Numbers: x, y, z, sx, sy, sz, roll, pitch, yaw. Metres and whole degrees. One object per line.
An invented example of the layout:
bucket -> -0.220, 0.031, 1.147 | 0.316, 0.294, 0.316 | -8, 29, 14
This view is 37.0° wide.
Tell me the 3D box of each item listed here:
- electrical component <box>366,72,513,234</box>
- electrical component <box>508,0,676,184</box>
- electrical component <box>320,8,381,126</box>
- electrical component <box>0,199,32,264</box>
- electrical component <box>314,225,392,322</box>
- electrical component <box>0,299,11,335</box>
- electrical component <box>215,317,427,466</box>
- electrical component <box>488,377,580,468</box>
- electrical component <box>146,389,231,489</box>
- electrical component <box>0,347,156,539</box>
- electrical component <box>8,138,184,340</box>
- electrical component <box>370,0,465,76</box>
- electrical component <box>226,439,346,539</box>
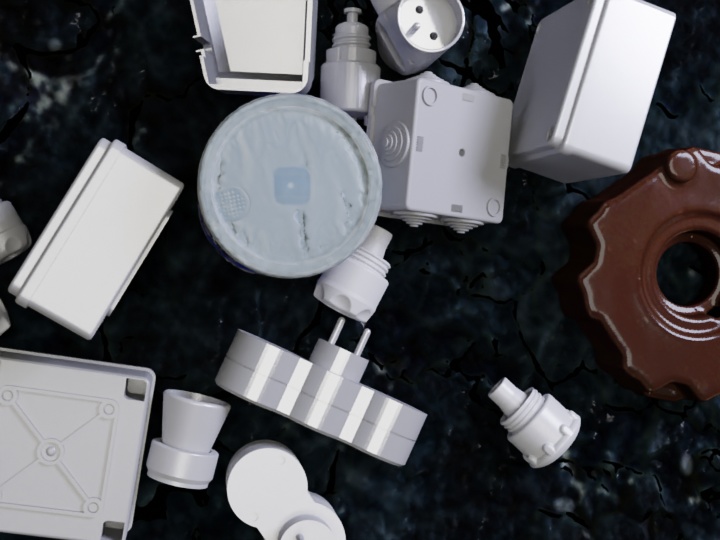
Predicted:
electrical component -> 0.052, -0.076, 0.705 | 0.100, 0.048, 0.099 | 6, 89, -36
electrical component -> 0.147, -0.117, 0.707 | 0.056, 0.109, 0.108 | 18, 87, -11
electrical component -> -0.006, -0.135, 0.718 | 0.040, 0.040, 0.078 | 2, 89, -9
electrical component -> -0.238, -0.035, 0.685 | 0.035, 0.035, 0.061 | -31, 92, -8
electrical component -> 0.000, 0.000, 0.717 | 0.043, 0.043, 0.062 | 29, 84, -8
electrical component -> -0.257, 0.034, 0.677 | 0.062, 0.043, 0.043 | -31, 94, -7
electrical component -> -0.018, 0.068, 0.710 | 0.138, 0.052, 0.073 | 25, 86, -8
electrical component -> 0.116, 0.101, 0.735 | 0.062, 0.048, 0.048 | 43, 84, 0
electrical component -> -0.112, 0.109, 0.699 | 0.045, 0.045, 0.055 | 14, 88, -9
electrical component -> -0.192, 0.110, 0.681 | 0.109, 0.056, 0.108 | 9, 89, -9
electrical component -> -0.158, -0.019, 0.660 | 0.056, 0.109, 0.108 | 31, 85, -10
electrical component -> 0.030, -0.172, 0.705 | 0.043, 0.077, 0.079 | -30, 94, -7
electrical component -> -0.035, 0.176, 0.696 | 0.052, 0.074, 0.138 | -35, 95, -7
